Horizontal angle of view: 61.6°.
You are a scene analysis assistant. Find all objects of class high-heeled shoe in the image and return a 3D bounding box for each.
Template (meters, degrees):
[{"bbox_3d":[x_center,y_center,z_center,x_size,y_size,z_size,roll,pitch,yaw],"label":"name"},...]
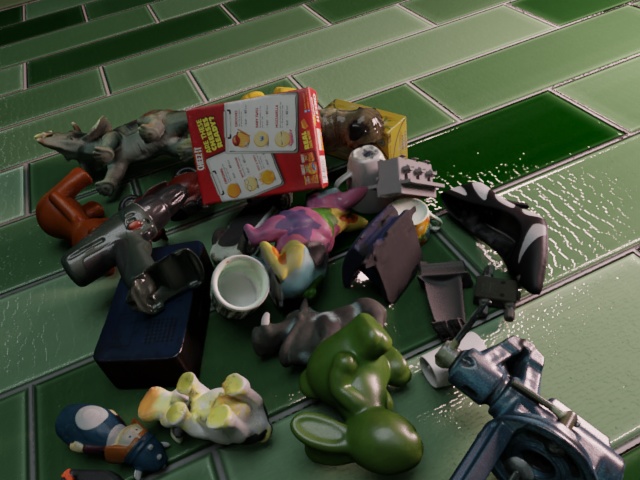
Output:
[{"bbox_3d":[0.257,-0.012,0.817,0.145,0.086,0.249,6,35,9],"label":"high-heeled shoe"}]

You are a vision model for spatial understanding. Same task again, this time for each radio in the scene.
[{"bbox_3d":[-0.241,0.107,0.808,0.131,0.073,0.230,-8,41,5],"label":"radio"}]

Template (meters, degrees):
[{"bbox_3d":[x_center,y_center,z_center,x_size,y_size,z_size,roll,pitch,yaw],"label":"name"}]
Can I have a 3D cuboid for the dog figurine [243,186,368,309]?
[{"bbox_3d":[-0.002,-0.003,0.851,0.219,0.108,0.192,-25,43,-19],"label":"dog figurine"}]

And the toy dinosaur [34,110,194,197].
[{"bbox_3d":[-0.364,-0.212,1.112,0.405,0.131,0.192,-16,40,-1],"label":"toy dinosaur"}]

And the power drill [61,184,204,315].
[{"bbox_3d":[-0.259,0.007,0.809,0.232,0.085,0.208,-35,50,-22],"label":"power drill"}]

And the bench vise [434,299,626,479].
[{"bbox_3d":[0.188,0.208,0.551,0.224,0.128,0.240,45,50,11],"label":"bench vise"}]

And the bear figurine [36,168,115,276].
[{"bbox_3d":[-0.409,-0.031,0.957,0.196,0.120,0.132,21,48,28],"label":"bear figurine"}]

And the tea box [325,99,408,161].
[{"bbox_3d":[0.083,-0.204,1.051,0.170,0.098,0.068,24,53,31],"label":"tea box"}]

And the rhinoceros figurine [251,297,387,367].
[{"bbox_3d":[0.001,0.125,0.737,0.190,0.073,0.112,-13,44,-3],"label":"rhinoceros figurine"}]

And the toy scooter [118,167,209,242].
[{"bbox_3d":[-0.276,-0.058,0.989,0.184,0.075,0.135,-25,44,-10],"label":"toy scooter"}]

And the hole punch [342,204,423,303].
[{"bbox_3d":[0.087,0.015,0.811,0.092,0.115,0.142,18,49,39],"label":"hole punch"}]

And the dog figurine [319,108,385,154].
[{"bbox_3d":[-0.001,-0.194,0.954,0.191,0.121,0.172,-3,15,46],"label":"dog figurine"}]

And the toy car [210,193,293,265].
[{"bbox_3d":[-0.117,-0.029,0.939,0.074,0.056,0.202,8,44,29],"label":"toy car"}]

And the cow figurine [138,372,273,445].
[{"bbox_3d":[-0.143,0.216,0.669,0.167,0.098,0.068,-8,45,31],"label":"cow figurine"}]

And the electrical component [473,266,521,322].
[{"bbox_3d":[0.255,0.076,0.773,0.063,0.021,0.094,6,44,17],"label":"electrical component"}]

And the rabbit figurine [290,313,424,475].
[{"bbox_3d":[0.044,0.192,0.620,0.159,0.121,0.170,-25,41,-4],"label":"rabbit figurine"}]

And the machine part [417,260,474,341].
[{"bbox_3d":[0.182,0.080,0.773,0.084,0.039,0.139,2,43,7],"label":"machine part"}]

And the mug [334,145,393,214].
[{"bbox_3d":[0.074,-0.108,0.944,0.110,0.107,0.081,-16,42,-8],"label":"mug"}]

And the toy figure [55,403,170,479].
[{"bbox_3d":[-0.260,0.248,0.672,0.155,0.057,0.064,11,59,20],"label":"toy figure"}]

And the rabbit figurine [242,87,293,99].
[{"bbox_3d":[-0.116,-0.213,1.061,0.122,0.162,0.173,5,23,14],"label":"rabbit figurine"}]
